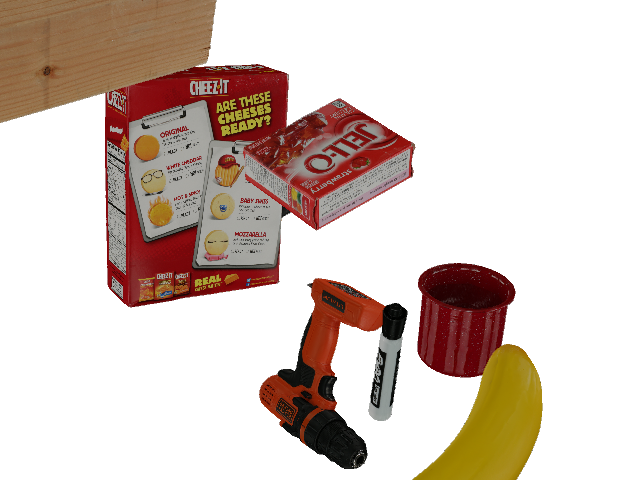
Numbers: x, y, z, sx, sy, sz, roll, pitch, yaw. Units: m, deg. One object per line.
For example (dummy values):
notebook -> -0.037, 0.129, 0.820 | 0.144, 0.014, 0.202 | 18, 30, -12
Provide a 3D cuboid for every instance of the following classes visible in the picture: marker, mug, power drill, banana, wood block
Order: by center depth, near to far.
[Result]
banana -> 0.070, 0.112, 0.552 | 0.070, 0.037, 0.197 | 21, 40, 37
marker -> 0.052, 0.095, 0.834 | 0.020, 0.121, 0.020 | 3, 40, -3
wood block -> -0.192, -0.174, 0.844 | 0.205, 0.091, 0.090 | -24, 54, -35
mug -> 0.135, 0.073, 1.047 | 0.093, 0.081, 0.117 | -2, 28, -10
power drill -> 0.014, 0.151, 1.245 | 0.057, 0.188, 0.185 | 15, 10, -43

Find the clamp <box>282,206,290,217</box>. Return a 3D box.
clamp -> -0.062, -0.033, 1.210 | 0.120, 0.039, 0.171 | -3, 36, 26

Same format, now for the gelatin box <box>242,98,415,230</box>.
gelatin box -> 0.006, -0.052, 0.699 | 0.089, 0.030, 0.073 | -30, 49, -29

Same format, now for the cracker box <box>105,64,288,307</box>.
cracker box -> -0.120, -0.056, 1.019 | 0.163, 0.214, 0.072 | -8, 21, -31
